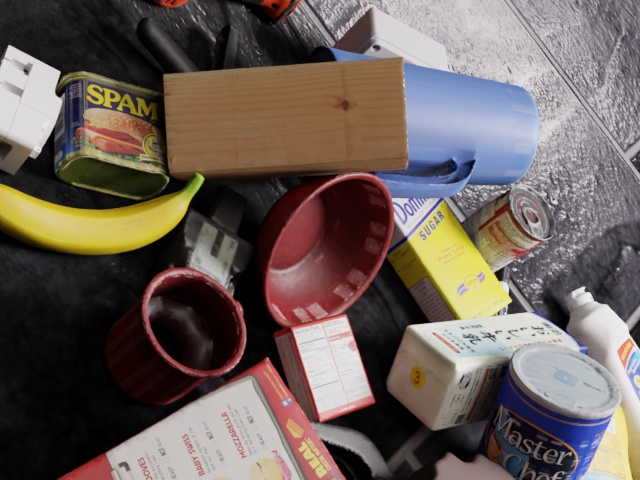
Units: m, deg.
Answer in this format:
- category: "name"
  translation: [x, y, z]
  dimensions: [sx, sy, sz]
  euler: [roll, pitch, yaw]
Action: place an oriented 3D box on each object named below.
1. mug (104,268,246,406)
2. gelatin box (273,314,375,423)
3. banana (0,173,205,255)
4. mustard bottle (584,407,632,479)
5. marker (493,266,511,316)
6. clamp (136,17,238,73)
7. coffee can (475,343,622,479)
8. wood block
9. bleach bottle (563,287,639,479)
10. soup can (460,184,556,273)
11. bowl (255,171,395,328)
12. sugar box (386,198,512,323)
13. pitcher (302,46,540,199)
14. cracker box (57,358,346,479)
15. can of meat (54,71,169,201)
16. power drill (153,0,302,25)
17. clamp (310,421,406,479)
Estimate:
- category: "mug"
  translation: [-0.111, 0.077, 0.855]
  dimensions: [0.117, 0.082, 0.093]
  euler: [-25, 80, -47]
- category: "gelatin box"
  translation: [0.003, 0.116, 0.961]
  dimensions: [0.073, 0.030, 0.089]
  euler: [-10, 78, -45]
- category: "banana"
  translation: [-0.190, -0.020, 0.871]
  dimensions: [0.197, 0.037, 0.070]
  euler: [-5, 107, -33]
- category: "mustard bottle"
  translation: [0.281, 0.252, 1.095]
  dimensions: [0.096, 0.058, 0.191]
  euler: [22, 50, -27]
- category: "marker"
  translation: [0.197, 0.074, 1.173]
  dimensions: [0.020, 0.020, 0.121]
  euler: [33, 45, -19]
- category: "clamp"
  translation: [-0.101, -0.146, 1.050]
  dimensions: [0.120, 0.039, 0.171]
  euler: [-20, 83, -42]
- category: "coffee can"
  translation: [0.205, 0.181, 0.987]
  dimensions: [0.102, 0.140, 0.103]
  euler: [11, 29, -6]
- category: "wood block"
  translation: [-0.027, -0.104, 0.947]
  dimensions: [0.090, 0.206, 0.091]
  euler: [21, 66, -85]
- category: "bleach bottle"
  translation: [0.342, 0.170, 1.204]
  dimensions: [0.102, 0.068, 0.251]
  euler: [-8, 66, -46]
- category: "soup can"
  translation: [0.196, -0.007, 1.166]
  dimensions: [0.068, 0.102, 0.068]
  euler: [22, 50, -29]
- category: "bowl"
  translation: [-0.006, 0.001, 0.977]
  dimensions: [0.161, 0.162, 0.055]
  euler: [-11, 34, -45]
- category: "sugar box"
  translation: [0.119, 0.014, 1.127]
  dimensions: [0.093, 0.048, 0.176]
  euler: [-26, 82, -47]
- category: "pitcher"
  translation: [0.101, -0.110, 1.088]
  dimensions: [0.242, 0.145, 0.149]
  euler: [4, 88, -22]
- category: "cracker box"
  translation: [-0.086, 0.207, 0.756]
  dimensions: [0.213, 0.072, 0.164]
  euler: [-28, 78, -30]
- category: "can of meat"
  translation: [-0.181, -0.088, 0.928]
  dimensions: [0.101, 0.058, 0.084]
  euler: [13, 58, -34]
- category: "power drill"
  translation: [-0.113, -0.316, 1.145]
  dimensions: [0.187, 0.057, 0.184]
  euler: [6, 62, -35]
- category: "clamp"
  translation: [0.052, 0.224, 0.931]
  dimensions: [0.210, 0.036, 0.164]
  euler: [47, 38, -7]
